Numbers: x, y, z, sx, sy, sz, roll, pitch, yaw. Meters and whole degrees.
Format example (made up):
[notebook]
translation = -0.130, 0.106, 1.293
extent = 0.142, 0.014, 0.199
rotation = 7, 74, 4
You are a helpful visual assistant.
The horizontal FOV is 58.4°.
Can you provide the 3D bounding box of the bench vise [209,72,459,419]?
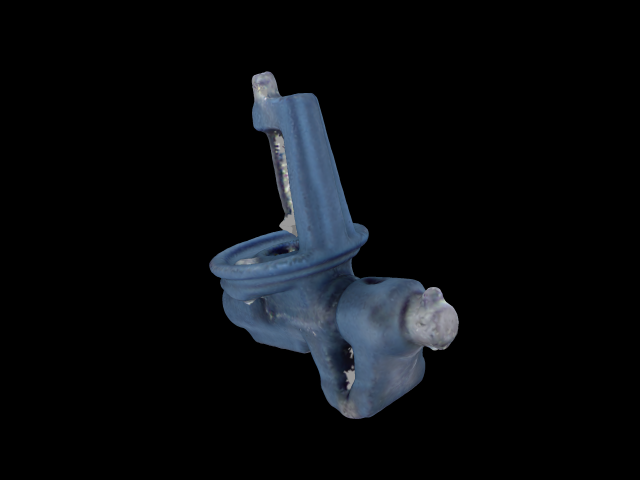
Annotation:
[bench vise]
translation = 0.009, -0.003, 0.410
extent = 0.206, 0.220, 0.122
rotation = 12, 26, 25
